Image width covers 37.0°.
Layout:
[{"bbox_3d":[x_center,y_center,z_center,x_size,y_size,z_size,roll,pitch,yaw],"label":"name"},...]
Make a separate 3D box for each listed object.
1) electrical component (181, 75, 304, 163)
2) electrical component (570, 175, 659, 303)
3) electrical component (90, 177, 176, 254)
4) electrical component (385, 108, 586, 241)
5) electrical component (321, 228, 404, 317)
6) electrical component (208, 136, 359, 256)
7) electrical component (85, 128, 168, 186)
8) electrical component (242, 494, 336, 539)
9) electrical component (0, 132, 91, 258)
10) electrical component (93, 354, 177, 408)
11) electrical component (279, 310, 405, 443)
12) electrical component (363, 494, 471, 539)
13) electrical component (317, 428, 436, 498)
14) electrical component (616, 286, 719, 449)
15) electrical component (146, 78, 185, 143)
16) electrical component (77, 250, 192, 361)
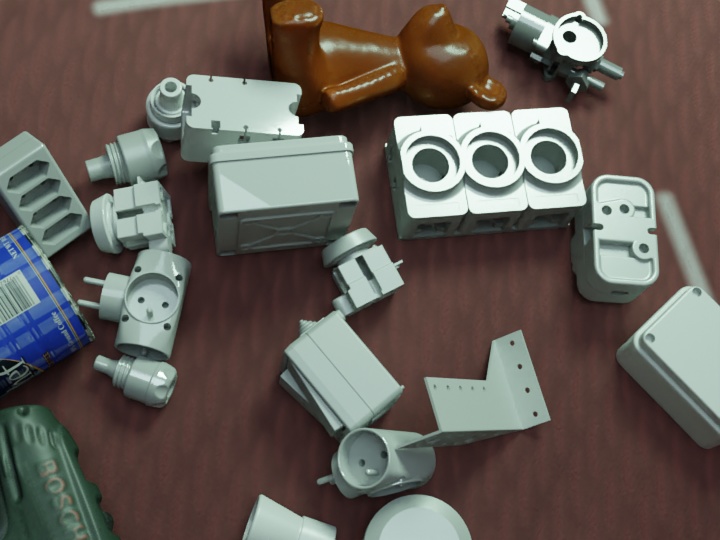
[{"bbox_3d":[-0.095,-0.114,0.849,0.089,0.055,0.050,3,62,-14],"label":"electrical component"},{"bbox_3d":[0.210,-0.023,0.894,0.054,0.059,0.095,4,70,-6],"label":"electrical component"},{"bbox_3d":[-0.180,-0.039,0.849,0.055,0.048,0.066,-10,73,4],"label":"electrical component"},{"bbox_3d":[0.104,-0.082,0.899,0.150,0.061,0.089,-5,71,-9],"label":"electrical component"},{"bbox_3d":[0.000,0.000,0.866,0.066,0.048,0.055,-27,83,-15],"label":"electrical component"},{"bbox_3d":[-0.062,-0.056,0.843,0.109,0.108,0.056,-6,74,-10],"label":"electrical component"},{"bbox_3d":[-0.190,-0.088,0.872,0.062,0.043,0.043,-17,74,-13],"label":"electrical component"},{"bbox_3d":[-0.050,0.196,0.791,0.065,0.044,0.044,20,69,-5],"label":"electrical component"},{"bbox_3d":[-0.261,-0.064,0.843,0.047,0.083,0.076,-39,42,-18],"label":"electrical component"},{"bbox_3d":[-0.173,0.080,0.819,0.061,0.035,0.035,20,69,3],"label":"electrical component"},{"bbox_3d":[-0.022,0.081,0.824,0.061,0.061,0.096,-37,79,-18],"label":"electrical component"},{"bbox_3d":[0.040,0.209,0.793,0.080,0.051,0.080,2,70,-7],"label":"electrical component"},{"bbox_3d":[0.006,0.147,0.803,0.079,0.077,0.044,-24,69,23],"label":"electrical component"},{"bbox_3d":[0.276,0.078,0.868,0.078,0.057,0.113,-40,80,-18],"label":"electrical component"},{"bbox_3d":[-0.154,-0.135,0.883,0.043,0.062,0.043,3,70,-7],"label":"electrical component"},{"bbox_3d":[-0.178,0.024,0.833,0.079,0.044,0.077,12,70,-4],"label":"electrical component"}]
